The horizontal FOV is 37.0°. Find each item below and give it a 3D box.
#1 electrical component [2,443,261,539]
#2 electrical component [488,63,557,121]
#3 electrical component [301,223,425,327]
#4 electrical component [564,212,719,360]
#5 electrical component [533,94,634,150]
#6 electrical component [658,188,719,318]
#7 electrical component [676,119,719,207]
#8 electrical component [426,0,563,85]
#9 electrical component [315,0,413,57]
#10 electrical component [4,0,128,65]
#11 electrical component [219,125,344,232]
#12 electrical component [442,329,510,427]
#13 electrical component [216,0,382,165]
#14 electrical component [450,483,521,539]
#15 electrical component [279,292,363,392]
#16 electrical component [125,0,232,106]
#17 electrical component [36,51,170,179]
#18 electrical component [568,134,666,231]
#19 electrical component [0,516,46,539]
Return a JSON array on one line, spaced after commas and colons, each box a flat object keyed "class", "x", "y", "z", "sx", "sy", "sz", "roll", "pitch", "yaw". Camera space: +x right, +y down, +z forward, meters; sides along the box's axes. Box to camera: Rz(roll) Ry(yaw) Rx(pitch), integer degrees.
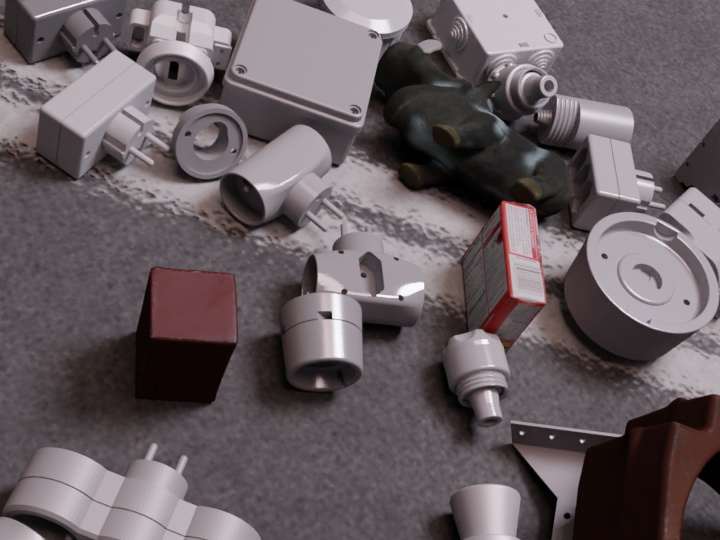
[{"class": "electrical component", "x": -0.121, "y": 0.132, "z": 0.606, "sx": 0.138, "sy": 0.052, "sz": 0.073, "roll": 23, "pitch": 50, "yaw": -4}, {"class": "electrical component", "x": 0.138, "y": -0.149, "z": 0.888, "sx": 0.048, "sy": 0.062, "sz": 0.048, "roll": -2, "pitch": 94, "yaw": -27}, {"class": "electrical component", "x": 0.000, "y": 0.000, "z": 0.755, "sx": 0.077, "sy": 0.043, "sz": 0.079, "roll": 7, "pitch": 53, "yaw": -17}, {"class": "electrical component", "x": 0.207, "y": 0.017, "z": 0.812, "sx": 0.108, "sy": 0.060, "sz": 0.108, "roll": 11, "pitch": 52, "yaw": -14}, {"class": "electrical component", "x": 0.187, "y": -0.124, "z": 0.919, "sx": 0.081, "sy": 0.043, "sz": 0.043, "roll": 7, "pitch": 53, "yaw": -16}, {"class": "electrical component", "x": 0.276, "y": -0.012, "z": 0.867, "sx": 0.089, "sy": 0.050, "sz": 0.056, "roll": 44, "pitch": 52, "yaw": 13}, {"class": "electrical component", "x": 0.325, "y": -0.095, "z": 0.922, "sx": 0.056, "sy": 0.089, "sz": 0.050, "roll": -12, "pitch": 61, "yaw": -28}, {"class": "electrical component", "x": 0.120, "y": -0.208, "z": 0.951, "sx": 0.100, "sy": 0.048, "sz": 0.099, "roll": -12, "pitch": 60, "yaw": -27}, {"class": "electrical component", "x": 0.000, "y": -0.213, "z": 0.907, "sx": 0.080, "sy": 0.051, "sz": 0.080, "roll": 10, "pitch": 52, "yaw": -14}, {"class": "electrical component", "x": -0.209, "y": -0.181, "z": 0.805, "sx": 0.083, "sy": 0.047, "sz": 0.075, "roll": -29, "pitch": 70, "yaw": -35}, {"class": "electrical component", "x": -0.047, "y": -0.058, "z": 0.779, "sx": 0.079, "sy": 0.044, "sz": 0.077, "roll": 40, "pitch": 51, "yaw": 10}, {"class": "electrical component", "x": 0.082, "y": 0.075, "z": 0.732, "sx": 0.043, "sy": 0.043, "sz": 0.062, "roll": 2, "pitch": 56, "yaw": -20}, {"class": "electrical component", "x": -0.047, "y": -0.150, "z": 0.839, "sx": 0.109, "sy": 0.056, "sz": 0.108, "roll": 18, "pitch": 51, "yaw": -8}, {"class": "electrical component", "x": 0.079, "y": 0.166, "z": 0.664, "sx": 0.045, "sy": 0.045, "sz": 0.055, "roll": 10, "pitch": 53, "yaw": -15}, {"class": "electrical component", "x": -0.025, "y": 0.048, "z": 0.704, "sx": 0.055, "sy": 0.055, "sz": 0.047, "roll": 6, "pitch": 57, "yaw": -18}, {"class": "electrical component", "x": -0.138, "y": -0.162, "z": 0.812, "sx": 0.078, "sy": 0.058, "sz": 0.057, "roll": 10, "pitch": 50, "yaw": -14}, {"class": "electrical component", "x": -0.171, "y": -0.100, "z": 0.760, "sx": 0.076, "sy": 0.047, "sz": 0.083, "roll": 34, "pitch": 51, "yaw": 5}, {"class": "electrical component", "x": 0.216, "y": -0.066, "z": 0.885, "sx": 0.077, "sy": 0.047, "sz": 0.065, "roll": 11, "pitch": 52, "yaw": -13}, {"class": "electrical component", "x": -0.180, "y": 0.180, "z": 0.553, "sx": 0.079, "sy": 0.043, "sz": 0.077, "roll": 31, "pitch": 51, "yaw": 3}]
